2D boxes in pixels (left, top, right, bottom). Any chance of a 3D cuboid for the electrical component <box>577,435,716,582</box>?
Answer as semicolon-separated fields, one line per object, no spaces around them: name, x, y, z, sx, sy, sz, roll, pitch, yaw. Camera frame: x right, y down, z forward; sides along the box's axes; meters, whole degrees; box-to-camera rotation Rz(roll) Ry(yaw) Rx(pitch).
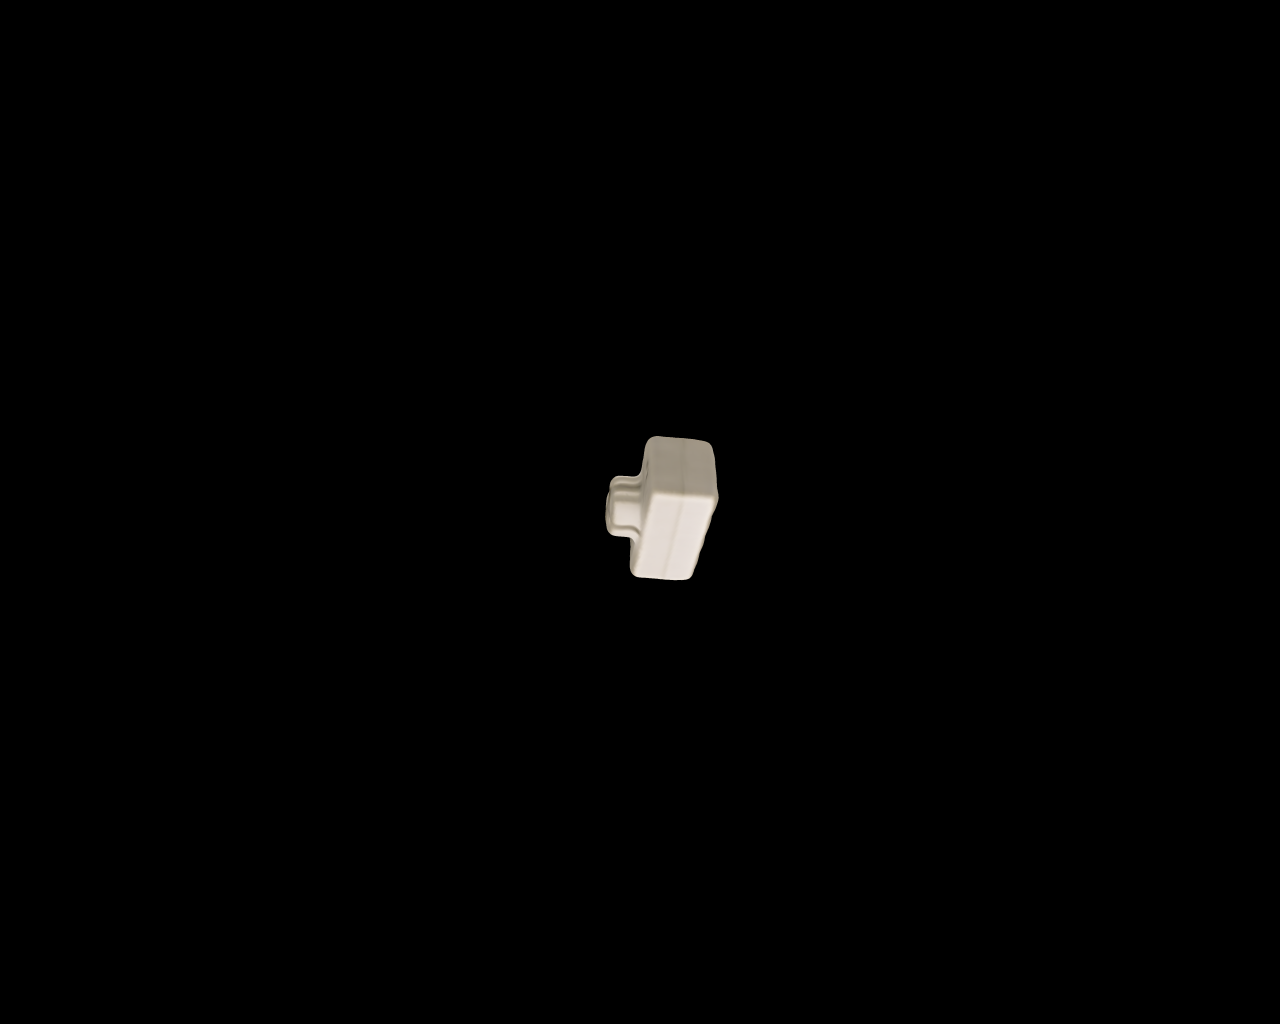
electrical component;0.001;-0.003;0.650;0.076;0.047;0.083;5;-40;-6
